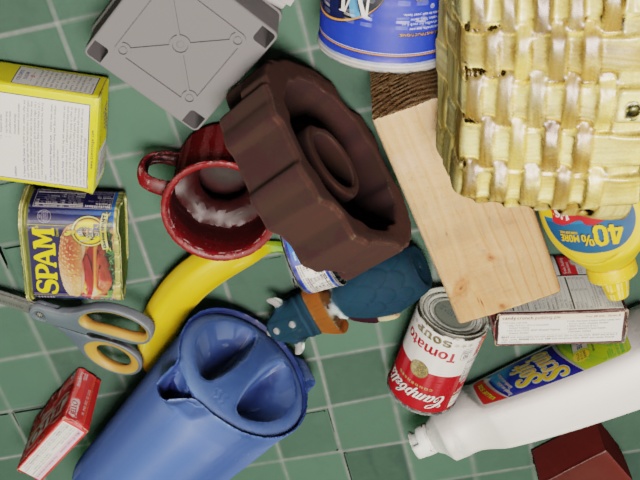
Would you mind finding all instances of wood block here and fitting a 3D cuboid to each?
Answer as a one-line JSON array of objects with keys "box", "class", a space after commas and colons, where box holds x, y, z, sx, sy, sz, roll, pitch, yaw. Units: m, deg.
[{"box": [0.118, -0.047, 0.862, 0.090, 0.091, 0.206, -19, 121, 12], "class": "wood block"}]

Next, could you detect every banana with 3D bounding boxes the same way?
[{"box": [-0.114, 0.054, 0.962, 0.069, 0.037, 0.198, 37, 116, -25], "class": "banana"}]

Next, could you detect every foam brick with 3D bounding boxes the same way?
[{"box": [0.259, 0.224, 1.063, 0.078, 0.051, 0.053, -32, 116, 19], "class": "foam brick"}]

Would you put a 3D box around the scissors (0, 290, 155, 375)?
[{"box": [-0.243, 0.080, 0.978, 0.202, 0.016, 0.096, 7, 132, 14], "class": "scissors"}]

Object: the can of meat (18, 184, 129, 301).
[{"box": [-0.210, 0.004, 0.920, 0.084, 0.057, 0.102, 2, 123, -4], "class": "can of meat"}]

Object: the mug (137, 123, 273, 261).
[{"box": [-0.091, -0.046, 0.869, 0.117, 0.081, 0.093, 12, 123, -8], "class": "mug"}]

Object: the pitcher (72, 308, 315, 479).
[{"box": [-0.122, 0.182, 0.995, 0.149, 0.145, 0.243, 34, 125, -14], "class": "pitcher"}]

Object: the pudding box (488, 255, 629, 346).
[{"box": [0.201, 0.051, 0.925, 0.113, 0.090, 0.039, -3, 123, 2], "class": "pudding box"}]

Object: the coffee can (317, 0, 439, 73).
[{"box": [0.052, -0.203, 0.752, 0.103, 0.103, 0.140, 2, 123, -1], "class": "coffee can"}]

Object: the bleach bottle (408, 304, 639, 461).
[{"box": [0.198, 0.147, 0.981, 0.251, 0.102, 0.068, -26, 109, 16], "class": "bleach bottle"}]

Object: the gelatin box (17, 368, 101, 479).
[{"box": [-0.249, 0.176, 1.022, 0.030, 0.073, 0.089, 34, 118, -19], "class": "gelatin box"}]

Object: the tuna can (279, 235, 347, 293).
[{"box": [-0.006, 0.001, 0.898, 0.034, 0.086, 0.086, -16, 122, 13], "class": "tuna can"}]

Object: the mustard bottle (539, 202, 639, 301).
[{"box": [0.218, -0.038, 0.853, 0.096, 0.058, 0.191, -2, 116, 40], "class": "mustard bottle"}]

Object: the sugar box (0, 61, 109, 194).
[{"box": [-0.263, -0.097, 0.861, 0.176, 0.048, 0.093, 10, 123, -2], "class": "sugar box"}]

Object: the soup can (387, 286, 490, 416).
[{"box": [0.107, 0.101, 0.967, 0.068, 0.068, 0.102, 11, 128, -7], "class": "soup can"}]
